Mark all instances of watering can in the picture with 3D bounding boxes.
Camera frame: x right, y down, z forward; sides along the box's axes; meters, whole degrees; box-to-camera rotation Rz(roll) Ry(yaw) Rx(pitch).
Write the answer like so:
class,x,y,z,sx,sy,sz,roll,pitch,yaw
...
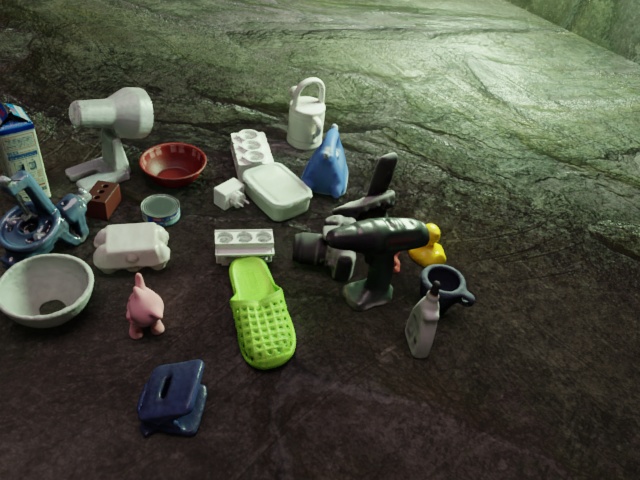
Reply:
class,x,y,z,sx,sy,sz,roll,pitch,yaw
watering can,-0.041,-0.358,1.572,0.172,0.194,0.101,34,47,26

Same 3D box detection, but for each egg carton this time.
class,x,y,z,sx,sy,sz,roll,pitch,yaw
egg carton,-0.387,0.018,1.180,0.150,0.069,0.107,-5,43,-15

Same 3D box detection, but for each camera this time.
class,x,y,z,sx,sy,sz,roll,pitch,yaw
camera,0.011,0.004,1.241,0.137,0.101,0.143,6,41,-3

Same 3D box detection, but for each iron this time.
class,x,y,z,sx,sy,sz,roll,pitch,yaw
iron,0.023,-0.222,1.468,0.118,0.141,0.258,10,41,1

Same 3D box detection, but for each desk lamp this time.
class,x,y,z,sx,sy,sz,roll,pitch,yaw
desk lamp,-0.496,-0.244,1.347,0.204,0.213,0.117,-29,53,-35

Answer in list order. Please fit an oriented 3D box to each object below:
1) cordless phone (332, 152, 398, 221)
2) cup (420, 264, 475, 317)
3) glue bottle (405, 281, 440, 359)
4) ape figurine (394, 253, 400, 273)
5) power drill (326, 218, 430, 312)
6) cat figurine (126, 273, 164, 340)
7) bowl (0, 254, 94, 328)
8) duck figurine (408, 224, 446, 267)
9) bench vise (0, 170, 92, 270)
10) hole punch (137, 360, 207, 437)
class,x,y,z,sx,sy,sz,roll,pitch,yaw
cordless phone,0.111,-0.118,1.334,0.148,0.185,0.094,-24,50,-31
cup,0.252,0.117,1.161,0.117,0.095,0.092,31,46,23
glue bottle,0.198,0.140,1.065,0.037,0.173,0.078,0,42,-9
ape figurine,0.156,0.016,1.260,0.076,0.092,0.078,29,45,22
power drill,0.105,0.041,1.135,0.230,0.208,0.075,-15,46,-25
cat figurine,-0.320,0.117,1.043,0.067,0.118,0.127,-9,44,-19
bowl,-0.500,0.106,1.057,0.167,0.075,0.167,5,41,-4
duck figurine,0.247,0.006,1.292,0.078,0.086,0.104,-16,47,-26
bench vise,-0.555,-0.064,1.129,0.121,0.220,0.207,14,41,6
hole punch,-0.239,0.252,0.925,0.101,0.091,0.108,7,41,-2
